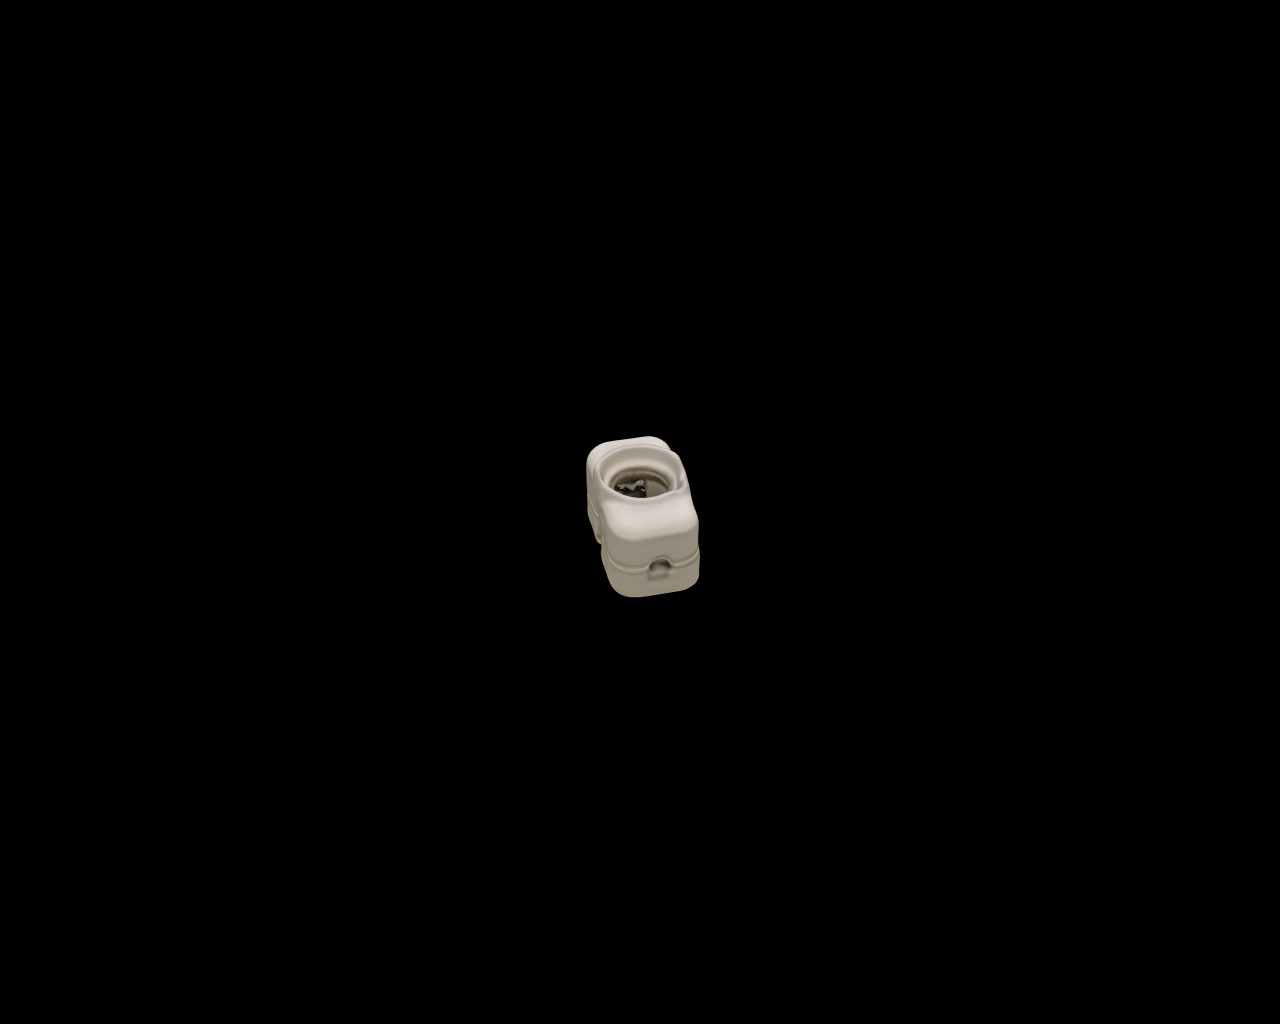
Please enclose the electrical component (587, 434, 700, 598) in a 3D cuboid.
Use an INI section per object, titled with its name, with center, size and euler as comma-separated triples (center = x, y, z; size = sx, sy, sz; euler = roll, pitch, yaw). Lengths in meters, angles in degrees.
[electrical component]
center = 0.001, -0.003, 0.650
size = 0.054, 0.059, 0.095
euler = -8, 40, -10
